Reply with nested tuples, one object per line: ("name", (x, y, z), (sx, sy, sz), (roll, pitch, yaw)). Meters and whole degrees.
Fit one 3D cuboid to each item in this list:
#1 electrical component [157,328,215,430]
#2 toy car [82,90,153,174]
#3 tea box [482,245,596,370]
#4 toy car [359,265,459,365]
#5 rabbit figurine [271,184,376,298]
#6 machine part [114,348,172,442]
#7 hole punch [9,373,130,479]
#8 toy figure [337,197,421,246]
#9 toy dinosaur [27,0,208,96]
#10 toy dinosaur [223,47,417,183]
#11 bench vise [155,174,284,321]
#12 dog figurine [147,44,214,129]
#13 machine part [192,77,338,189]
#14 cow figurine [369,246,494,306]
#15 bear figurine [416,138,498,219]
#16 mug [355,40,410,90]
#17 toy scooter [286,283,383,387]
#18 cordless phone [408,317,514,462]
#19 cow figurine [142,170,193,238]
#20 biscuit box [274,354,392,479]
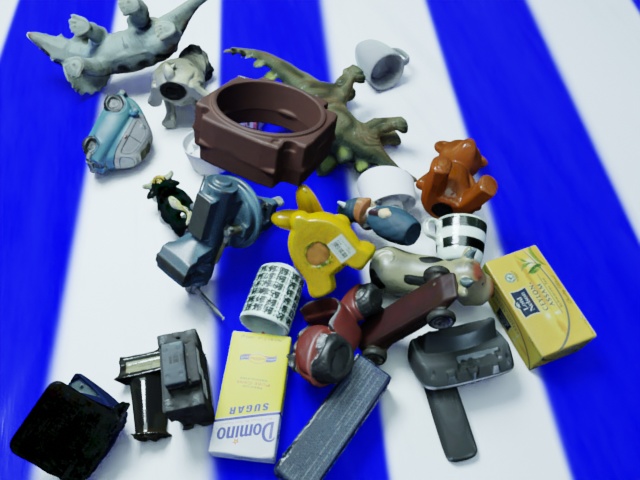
("electrical component", (-0.189, 0.193, 0.755), (0.058, 0.134, 0.115), (-13, 57, -8))
("toy car", (-0.373, -0.193, 1.017), (0.103, 0.109, 0.161), (22, 69, -7))
("tea box", (0.334, 0.103, 0.844), (0.098, 0.068, 0.170), (-19, 61, -12))
("toy car", (0.128, 0.112, 0.781), (0.053, 0.202, 0.089), (31, 42, -24))
("rabbit figurine", (-0.002, -0.003, 0.864), (0.162, 0.173, 0.122), (42, 105, 0))
("machine part", (-0.256, 0.228, 0.792), (0.084, 0.039, 0.139), (-11, 57, -16))
("hole punch", (-0.337, 0.257, 0.743), (0.116, 0.092, 0.142), (35, 79, -5))
("toy figure", (0.092, -0.035, 0.874), (0.058, 0.064, 0.155), (-26, 38, -35))
("toy dinosaur", (-0.371, -0.389, 1.067), (0.405, 0.192, 0.131), (-13, 98, 1))
("toy dinosaur", (0.005, -0.250, 1.035), (0.198, 0.105, 0.472), (-36, 69, -18))
("bench vise", (-0.145, -0.015, 0.880), (0.129, 0.223, 0.240), (25, 29, 26))
("dog figurine", (-0.272, -0.340, 1.069), (0.121, 0.172, 0.190), (3, 65, -10))
("machine part", (-0.086, -0.183, 0.876), (0.202, 0.087, 0.201), (23, 41, 12))
("cow figurine", (0.173, 0.056, 0.841), (0.195, 0.127, 0.085), (12, 62, 11))
("bear figurine", (0.248, -0.126, 0.943), (0.120, 0.131, 0.196), (27, 56, 4))
("mug", (0.128, -0.386, 1.141), (0.109, 0.080, 0.107), (-27, 53, -10))
("toy scooter", (0.006, 0.136, 0.798), (0.135, 0.075, 0.184), (-7, 36, 43))
("cordless phone", (0.219, 0.215, 0.782), (0.147, 0.088, 0.184), (-11, 70, -7))
("cow figurine", (-0.260, -0.066, 0.937), (0.068, 0.098, 0.167), (-36, 65, -12))
("biscuit box", (0.019, 0.261, 0.754), (0.063, 0.059, 0.203), (34, 64, 18))
